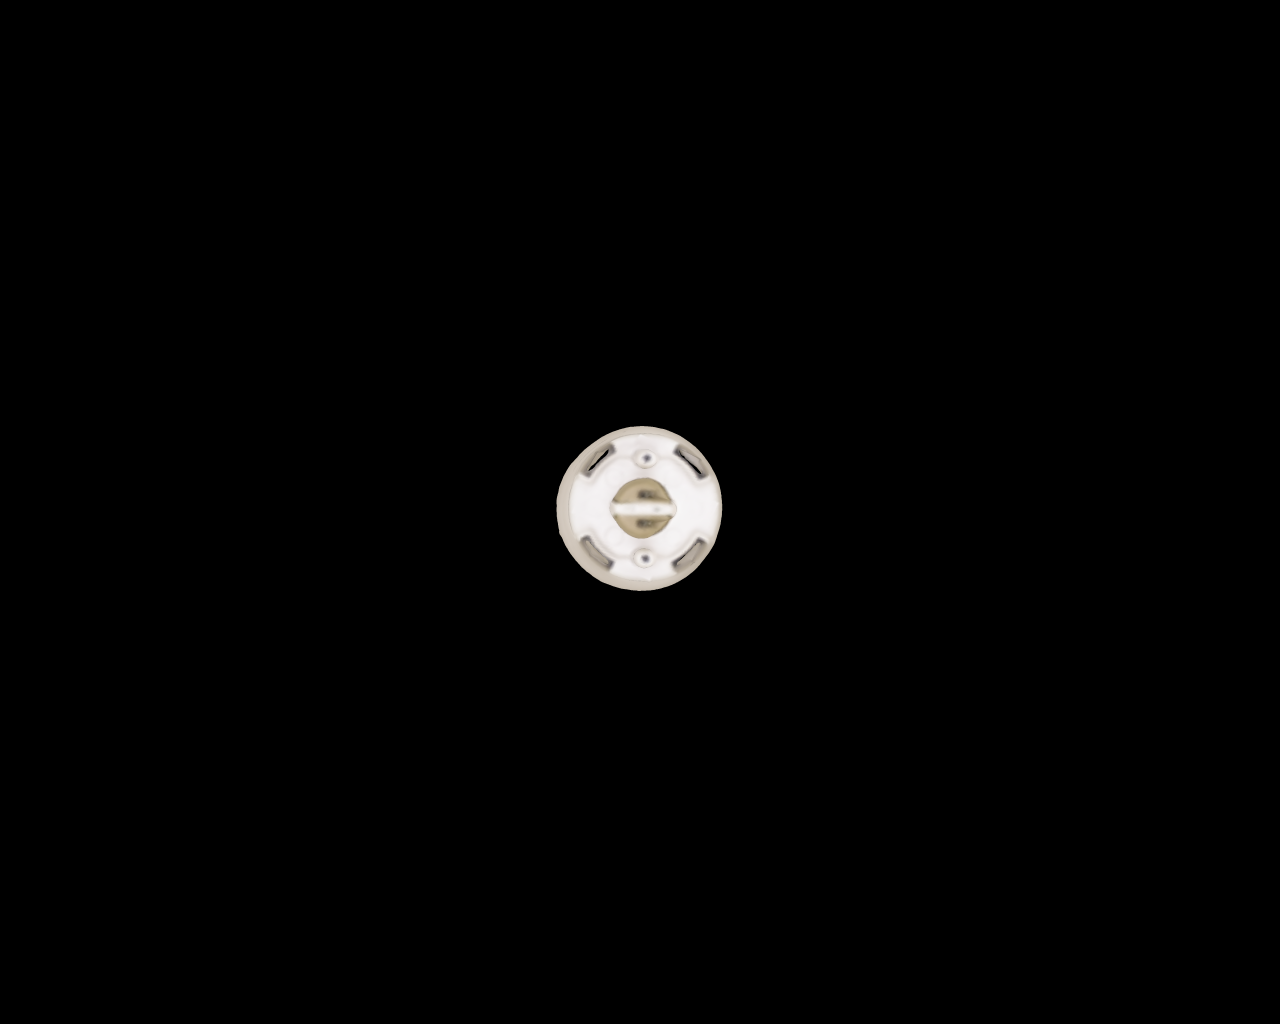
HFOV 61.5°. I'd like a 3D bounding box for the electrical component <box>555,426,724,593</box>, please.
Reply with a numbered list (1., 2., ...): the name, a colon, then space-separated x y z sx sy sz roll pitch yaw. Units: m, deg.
1. electrical component: 0.001 -0.003 0.650 0.099 0.099 0.064 0 4 0
